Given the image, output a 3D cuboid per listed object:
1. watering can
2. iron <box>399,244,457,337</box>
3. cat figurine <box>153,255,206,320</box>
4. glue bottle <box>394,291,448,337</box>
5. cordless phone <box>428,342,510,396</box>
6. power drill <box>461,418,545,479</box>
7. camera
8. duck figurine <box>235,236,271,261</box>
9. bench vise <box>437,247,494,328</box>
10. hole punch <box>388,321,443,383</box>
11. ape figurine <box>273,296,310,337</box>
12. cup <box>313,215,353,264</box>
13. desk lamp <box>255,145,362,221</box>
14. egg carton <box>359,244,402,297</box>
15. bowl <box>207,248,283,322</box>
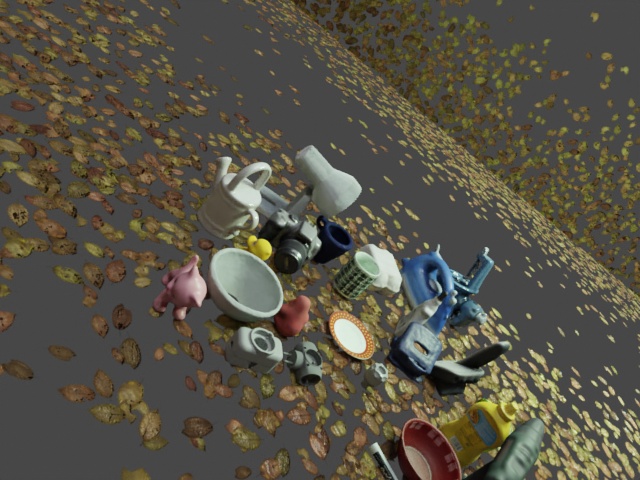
[{"bbox_3d":[-0.183,-0.105,1.248,0.173,0.193,0.101,44,29,2],"label":"watering can"},{"bbox_3d":[0.324,0.137,1.607,0.119,0.141,0.258,21,36,-34],"label":"iron"},{"bbox_3d":[-0.237,0.080,1.017,0.067,0.117,0.127,30,32,-22],"label":"cat figurine"},{"bbox_3d":[0.257,0.183,1.432,0.037,0.173,0.078,42,29,-1],"label":"glue bottle"},{"bbox_3d":[0.365,0.296,1.403,0.148,0.184,0.094,7,45,-47],"label":"cordless phone"},{"bbox_3d":[0.345,0.457,1.142,0.075,0.208,0.230,49,30,11],"label":"power drill"},{"bbox_3d":[-0.070,0.006,1.338,0.143,0.100,0.137,38,29,-9],"label":"camera"},{"bbox_3d":[-0.135,0.039,1.228,0.078,0.086,0.104,-2,52,-52],"label":"duck figurine"},{"bbox_3d":[0.445,0.139,1.673,0.122,0.219,0.207,-7,56,-54],"label":"bench vise"},{"bbox_3d":[0.232,0.268,1.373,0.109,0.091,0.101,40,29,-5],"label":"hole punch"},{"bbox_3d":[-0.051,0.150,1.180,0.078,0.092,0.076,32,31,-19],"label":"ape figurine"},{"bbox_3d":[0.013,0.005,1.447,0.117,0.094,0.092,51,30,14],"label":"cup"},{"bbox_3d":[-0.033,-0.121,1.434,0.204,0.213,0.118,35,30,-14],"label":"desk lamp"},{"bbox_3d":[0.158,0.080,1.552,0.108,0.069,0.150,22,35,-33],"label":"egg carton"},{"bbox_3d":[-0.159,0.101,1.129,0.168,0.074,0.167,31,31,-21],"label":"bowl"}]
